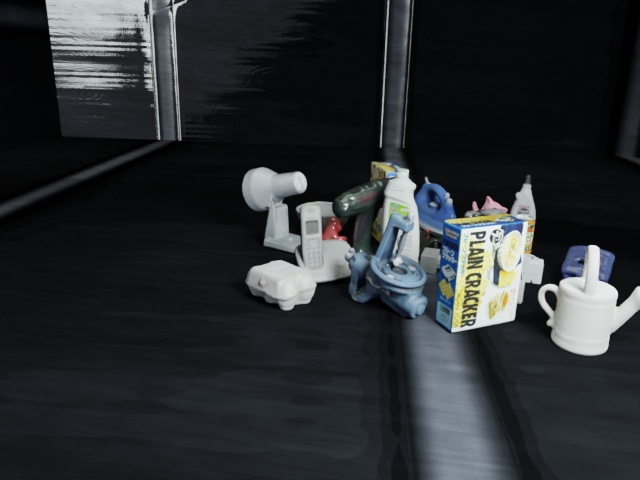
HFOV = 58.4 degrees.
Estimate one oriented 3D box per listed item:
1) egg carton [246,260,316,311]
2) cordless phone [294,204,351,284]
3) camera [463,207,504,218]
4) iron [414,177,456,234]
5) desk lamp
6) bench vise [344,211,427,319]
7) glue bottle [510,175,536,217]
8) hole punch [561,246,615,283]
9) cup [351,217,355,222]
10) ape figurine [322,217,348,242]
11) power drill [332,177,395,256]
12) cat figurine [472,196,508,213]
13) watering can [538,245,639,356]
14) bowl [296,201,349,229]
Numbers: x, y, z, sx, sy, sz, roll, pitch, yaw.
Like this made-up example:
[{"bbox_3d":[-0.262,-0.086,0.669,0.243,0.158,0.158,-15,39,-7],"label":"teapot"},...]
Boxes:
[{"bbox_3d":[-0.087,0.095,1.241,0.107,0.069,0.149,-16,25,-43],"label":"egg carton"},{"bbox_3d":[0.012,0.005,1.340,0.148,0.185,0.093,-8,20,-28],"label":"cordless phone"},{"bbox_3d":[0.464,-0.038,1.645,0.142,0.101,0.137,17,23,39],"label":"camera"},{"bbox_3d":[0.367,-0.103,1.772,0.119,0.141,0.257,-3,19,-14],"label":"iron"},{"bbox_3d":[-0.109,-0.090,1.578,0.202,0.214,0.118,13,22,33],"label":"desk lamp"},{"bbox_3d":[0.129,0.039,1.188,0.206,0.220,0.122,10,20,26],"label":"bench vise"},{"bbox_3d":[0.637,-0.118,1.786,0.078,0.173,0.037,5,18,11],"label":"glue bottle"},{"bbox_3d":[0.625,0.070,1.339,0.108,0.091,0.101,12,21,30],"label":"hole punch"},{"bbox_3d":[0.133,-0.092,1.795,0.092,0.095,0.117,-3,19,-14],"label":"cup"},{"bbox_3d":[0.038,-0.017,1.560,0.076,0.092,0.077,-4,19,-15],"label":"ape figurine"},{"bbox_3d":[0.134,-0.058,1.504,0.230,0.208,0.075,-11,22,-33],"label":"power drill"},{"bbox_3d":[0.507,-0.080,1.750,0.067,0.118,0.127,-8,20,-26],"label":"cat figurine"},{"bbox_3d":[0.500,0.104,1.055,0.173,0.194,0.101,2,18,2],"label":"watering can"},{"bbox_3d":[0.010,-0.061,1.721,0.167,0.075,0.167,1,18,0],"label":"bowl"}]
